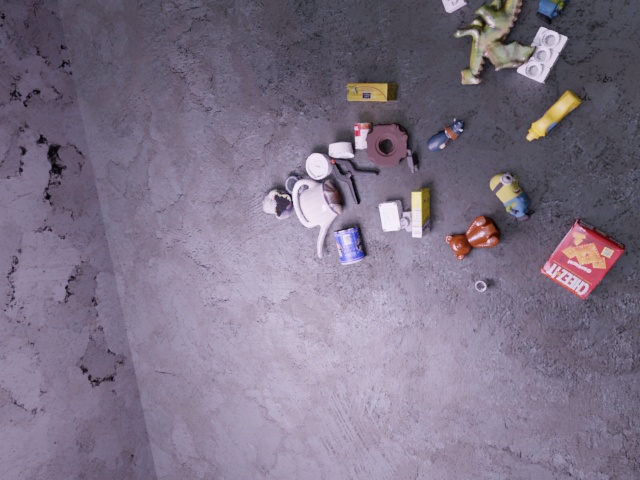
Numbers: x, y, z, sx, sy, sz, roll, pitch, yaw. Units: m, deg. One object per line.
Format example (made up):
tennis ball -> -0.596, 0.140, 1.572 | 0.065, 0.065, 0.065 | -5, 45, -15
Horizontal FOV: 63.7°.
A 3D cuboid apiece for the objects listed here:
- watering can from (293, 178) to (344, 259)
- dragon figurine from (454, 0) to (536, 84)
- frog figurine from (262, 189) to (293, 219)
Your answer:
watering can -> 0.007, -0.110, 2.181 | 0.222, 0.105, 0.348 | -24, 88, 34
dragon figurine -> 0.600, -0.669, 1.669 | 0.404, 0.123, 0.244 | -41, 79, 34
frog figurine -> -0.190, -0.158, 2.315 | 0.137, 0.124, 0.158 | 61, 160, -5
